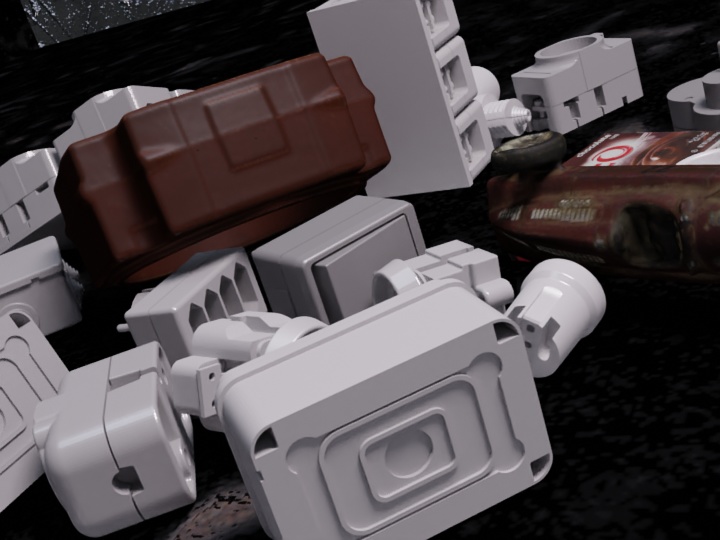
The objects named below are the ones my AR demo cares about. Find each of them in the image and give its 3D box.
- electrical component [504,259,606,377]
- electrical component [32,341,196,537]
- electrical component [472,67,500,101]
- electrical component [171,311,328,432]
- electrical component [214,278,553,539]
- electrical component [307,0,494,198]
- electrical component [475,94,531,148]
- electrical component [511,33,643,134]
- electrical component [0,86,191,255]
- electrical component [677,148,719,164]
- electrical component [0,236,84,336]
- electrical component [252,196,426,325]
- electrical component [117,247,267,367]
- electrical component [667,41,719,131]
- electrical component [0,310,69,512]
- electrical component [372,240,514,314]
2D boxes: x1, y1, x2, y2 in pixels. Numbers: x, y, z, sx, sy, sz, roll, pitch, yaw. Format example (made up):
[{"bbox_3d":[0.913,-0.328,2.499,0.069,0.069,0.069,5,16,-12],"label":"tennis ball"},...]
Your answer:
[{"bbox_3d":[0.088,0.023,0.505,0.040,0.040,0.046,0,32,40],"label":"electrical component"},{"bbox_3d":[-0.115,0.080,0.510,0.059,0.053,0.095,-20,20,-3],"label":"electrical component"},{"bbox_3d":[0.072,-0.140,0.929,0.079,0.044,0.077,-6,24,30],"label":"electrical component"},{"bbox_3d":[-0.042,0.050,0.515,0.057,0.058,0.078,2,11,38],"label":"electrical component"},{"bbox_3d":[0.009,0.060,0.420,0.113,0.078,0.057,-23,24,-14],"label":"electrical component"},{"bbox_3d":[0.035,-0.137,0.801,0.089,0.150,0.061,-5,25,32],"label":"electrical component"},{"bbox_3d":[0.096,-0.116,0.850,0.081,0.043,0.043,-5,24,32],"label":"electrical component"},{"bbox_3d":[0.172,-0.151,0.856,0.089,0.055,0.050,-26,22,-21],"label":"electrical component"},{"bbox_3d":[-0.206,-0.081,0.866,0.186,0.060,0.105,-28,-8,28],"label":"electrical component"},{"bbox_3d":[0.187,-0.032,0.550,0.055,0.047,0.055,-16,20,6],"label":"electrical component"},{"bbox_3d":[-0.253,0.022,0.784,0.100,0.048,0.100,-23,21,-12],"label":"electrical component"},{"bbox_3d":[0.000,0.000,0.605,0.096,0.061,0.061,-30,23,-29],"label":"electrical component"},{"bbox_3d":[-0.112,0.028,0.651,0.076,0.047,0.083,-7,23,28],"label":"electrical component"},{"bbox_3d":[0.231,-0.103,0.657,0.052,0.073,0.138,-19,20,-1],"label":"electrical component"},{"bbox_3d":[-0.199,0.082,0.533,0.057,0.078,0.113,-24,14,36],"label":"electrical component"},{"bbox_3d":[0.040,0.013,0.564,0.055,0.048,0.066,-17,19,-20],"label":"electrical component"}]
